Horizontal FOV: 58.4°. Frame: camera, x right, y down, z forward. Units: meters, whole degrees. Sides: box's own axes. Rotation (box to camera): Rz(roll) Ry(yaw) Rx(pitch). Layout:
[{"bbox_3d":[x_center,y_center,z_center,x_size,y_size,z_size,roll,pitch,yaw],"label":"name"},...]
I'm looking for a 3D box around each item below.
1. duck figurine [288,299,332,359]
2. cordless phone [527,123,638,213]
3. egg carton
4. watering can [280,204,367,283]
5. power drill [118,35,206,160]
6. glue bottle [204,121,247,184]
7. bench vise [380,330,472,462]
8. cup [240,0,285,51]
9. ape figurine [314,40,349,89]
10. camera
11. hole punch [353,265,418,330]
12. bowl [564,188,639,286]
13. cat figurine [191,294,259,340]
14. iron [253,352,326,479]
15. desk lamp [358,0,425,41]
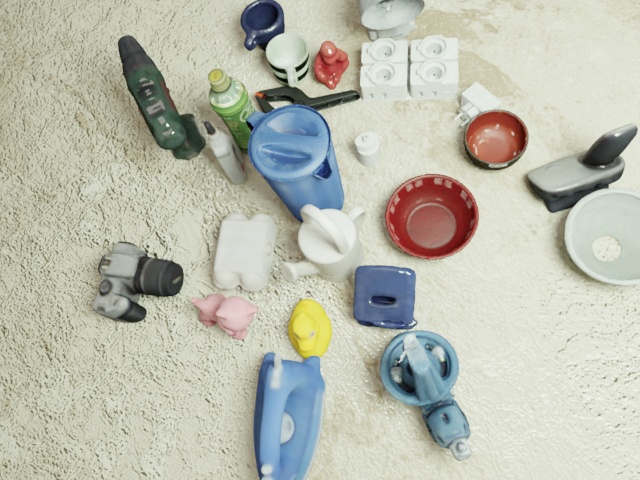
[{"bbox_3d":[-0.023,0.147,0.978,0.077,0.086,0.104,-9,69,8],"label":"duck figurine"},{"bbox_3d":[0.430,-0.130,0.941,0.147,0.185,0.094,-23,68,2],"label":"cordless phone"},{"bbox_3d":[-0.136,0.021,1.053,0.107,0.069,0.150,1,71,11],"label":"egg carton"},{"bbox_3d":[0.010,0.005,0.965,0.100,0.194,0.173,21,76,17],"label":"watering can"},{"bbox_3d":[-0.303,-0.254,1.108,0.075,0.209,0.229,-28,68,0],"label":"power drill"},{"bbox_3d":[-0.182,-0.173,1.075,0.037,0.173,0.078,-21,68,3],"label":"glue bottle"},{"bbox_3d":[0.172,0.212,0.847,0.121,0.220,0.207,-43,69,-6],"label":"bench vise"},{"bbox_3d":[-0.116,-0.428,1.196,0.091,0.095,0.118,21,76,17],"label":"cup"},{"bbox_3d":[0.019,-0.362,1.150,0.078,0.092,0.076,-22,68,2],"label":"ape figurine"},{"bbox_3d":[-0.332,0.078,1.052,0.136,0.101,0.143,7,72,13],"label":"camera"},{"bbox_3d":[0.112,0.098,0.969,0.108,0.091,0.101,3,71,12],"label":"hole punch"},{"bbox_3d":[0.484,0.003,0.943,0.167,0.075,0.167,-3,70,9],"label":"bowl"},{"bbox_3d":[-0.164,0.126,0.995,0.127,0.118,0.067,17,75,16],"label":"cat figurine"},{"bbox_3d":[-0.064,0.303,0.901,0.118,0.142,0.258,1,71,11],"label":"iron"},{"bbox_3d":[0.127,-0.479,1.106,0.118,0.214,0.203,-12,69,6],"label":"desk lamp"}]
